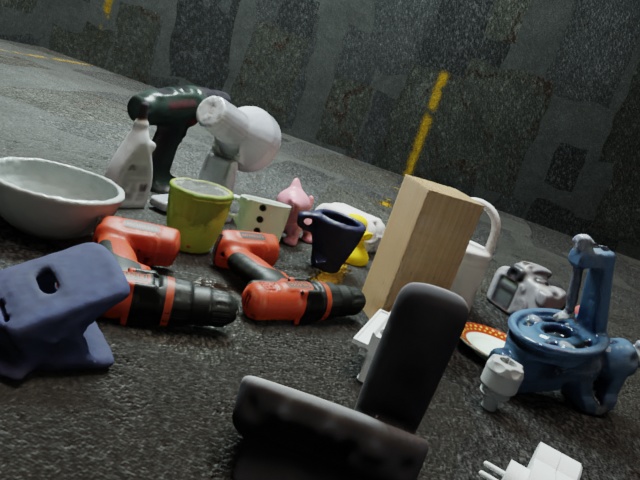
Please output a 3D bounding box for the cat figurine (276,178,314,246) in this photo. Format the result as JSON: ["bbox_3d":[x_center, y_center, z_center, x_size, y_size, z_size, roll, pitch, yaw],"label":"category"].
[{"bbox_3d":[-0.044,-0.054,1.043,0.067,0.118,0.128,24,16,20],"label":"cat figurine"}]

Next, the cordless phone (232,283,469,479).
[{"bbox_3d":[0.020,0.103,0.423,0.147,0.185,0.094,19,15,0],"label":"cordless phone"}]

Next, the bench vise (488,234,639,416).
[{"bbox_3d":[0.336,0.105,0.740,0.208,0.220,0.121,9,17,-32],"label":"bench vise"}]

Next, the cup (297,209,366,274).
[{"bbox_3d":[0.009,0.003,0.947,0.118,0.095,0.091,13,16,-22],"label":"cup"}]

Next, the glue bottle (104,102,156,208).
[{"bbox_3d":[-0.297,-0.136,0.918,0.037,0.173,0.078,28,17,31],"label":"glue bottle"}]

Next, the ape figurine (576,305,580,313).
[{"bbox_3d":[0.407,0.148,0.922,0.078,0.092,0.076,15,15,-14],"label":"ape figurine"}]

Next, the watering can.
[{"bbox_3d":[0.234,0.025,0.953,0.101,0.194,0.173,19,15,1],"label":"watering can"}]

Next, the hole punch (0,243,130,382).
[{"bbox_3d":[-0.225,0.053,0.484,0.101,0.091,0.108,6,20,-41],"label":"hole punch"}]

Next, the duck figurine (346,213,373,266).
[{"bbox_3d":[0.056,-0.009,1.068,0.078,0.086,0.104,2,22,-47],"label":"duck figurine"}]

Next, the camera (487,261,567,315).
[{"bbox_3d":[0.416,0.102,1.083,0.137,0.101,0.142,10,17,-30],"label":"camera"}]

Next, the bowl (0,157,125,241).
[{"bbox_3d":[-0.340,-0.045,0.728,0.167,0.075,0.167,18,15,-5],"label":"bowl"}]

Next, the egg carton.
[{"bbox_3d":[0.058,-0.026,1.165,0.150,0.069,0.107,25,16,22],"label":"egg carton"}]

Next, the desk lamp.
[{"bbox_3d":[-0.174,-0.143,1.017,0.117,0.213,0.204,24,16,20],"label":"desk lamp"}]

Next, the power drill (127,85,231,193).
[{"bbox_3d":[-0.276,-0.199,1.102,0.075,0.208,0.230,26,16,26],"label":"power drill"}]
